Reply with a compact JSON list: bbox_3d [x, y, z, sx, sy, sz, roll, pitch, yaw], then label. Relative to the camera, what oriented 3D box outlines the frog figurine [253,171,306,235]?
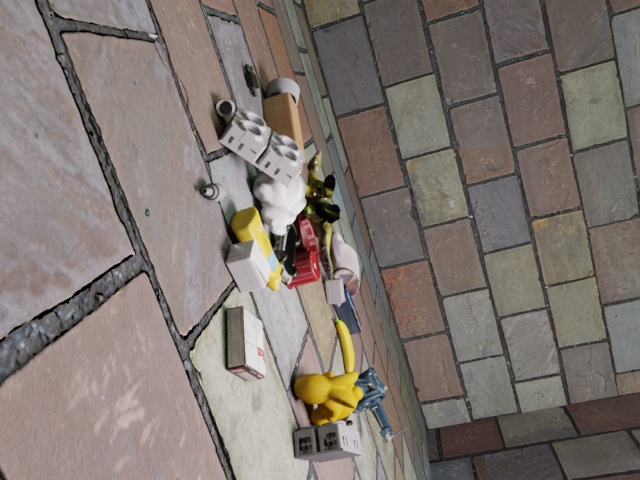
[{"bbox_3d":[-0.102,-0.099,1.257,0.136,0.121,0.163,30,46,-27],"label":"frog figurine"}]

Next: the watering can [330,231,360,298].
[{"bbox_3d":[0.105,0.125,1.949,0.230,0.103,0.340,-91,162,-47],"label":"watering can"}]

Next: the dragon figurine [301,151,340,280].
[{"bbox_3d":[0.005,-0.076,1.506,0.240,0.122,0.415,62,21,-76],"label":"dragon figurine"}]
